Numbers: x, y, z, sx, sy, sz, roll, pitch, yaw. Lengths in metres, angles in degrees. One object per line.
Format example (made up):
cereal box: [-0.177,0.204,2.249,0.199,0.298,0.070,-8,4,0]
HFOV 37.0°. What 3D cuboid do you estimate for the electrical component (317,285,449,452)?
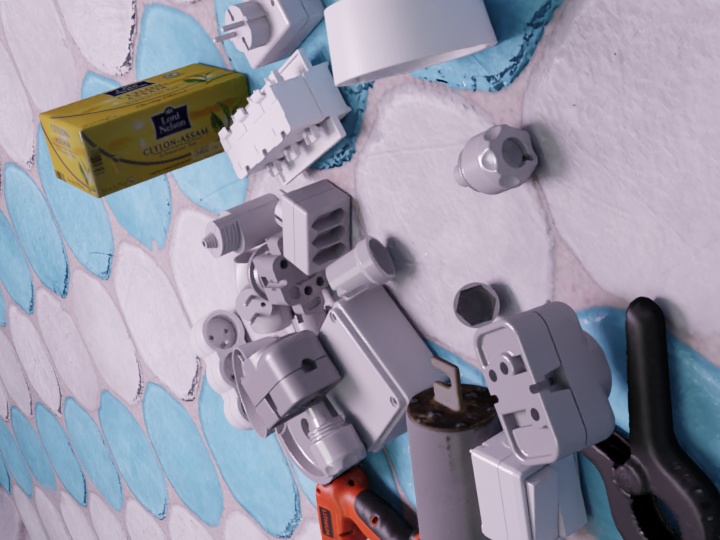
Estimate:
electrical component: [0.012,0.087,0.941,0.108,0.056,0.108,53,148,18]

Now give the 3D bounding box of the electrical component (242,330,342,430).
electrical component: [-0.064,0.094,0.950,0.059,0.054,0.095,58,149,11]

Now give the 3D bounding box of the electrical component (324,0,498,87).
electrical component: [0.029,-0.161,0.691,0.108,0.108,0.060,-5,101,58]

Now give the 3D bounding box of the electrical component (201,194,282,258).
electrical component: [-0.113,-0.039,1.018,0.043,0.081,0.043,36,139,39]

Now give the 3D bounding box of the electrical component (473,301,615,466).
electrical component: [0.123,0.072,0.701,0.054,0.059,0.095,-30,78,61]

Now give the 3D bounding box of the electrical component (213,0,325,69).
electrical component: [-0.082,-0.197,0.861,0.047,0.076,0.083,63,149,3]

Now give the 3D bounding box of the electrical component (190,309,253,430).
electrical component: [-0.148,0.116,1.211,0.138,0.052,0.074,64,150,2]

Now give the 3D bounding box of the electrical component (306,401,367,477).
electrical component: [-0.025,0.145,0.940,0.062,0.043,0.043,60,149,9]

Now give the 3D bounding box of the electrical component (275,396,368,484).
electrical component: [-0.034,0.147,1.050,0.108,0.060,0.108,36,139,39]

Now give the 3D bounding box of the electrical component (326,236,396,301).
electrical component: [0.000,0.000,0.895,0.046,0.040,0.040,-32,83,22]

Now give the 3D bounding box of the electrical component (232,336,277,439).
electrical component: [-0.101,0.121,1.130,0.099,0.064,0.099,36,139,39]

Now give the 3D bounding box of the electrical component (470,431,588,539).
electrical component: [0.131,0.172,0.814,0.061,0.062,0.096,20,127,50]

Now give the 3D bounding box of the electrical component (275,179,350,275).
electrical component: [-0.049,-0.046,0.949,0.077,0.047,0.065,37,139,40]

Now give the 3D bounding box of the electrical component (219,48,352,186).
electrical component: [-0.067,-0.122,0.905,0.078,0.063,0.121,64,149,2]

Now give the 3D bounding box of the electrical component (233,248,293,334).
electrical component: [-0.099,0.027,1.054,0.043,0.079,0.077,-8,111,15]

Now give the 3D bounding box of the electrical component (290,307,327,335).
electrical component: [-0.043,0.061,1.025,0.040,0.040,0.046,-26,83,59]

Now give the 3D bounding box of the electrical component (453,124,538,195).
electrical component: [0.087,-0.071,0.725,0.062,0.043,0.043,-19,95,61]

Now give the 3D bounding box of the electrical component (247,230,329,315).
electrical component: [-0.070,0.002,1.004,0.057,0.058,0.078,2,117,54]
